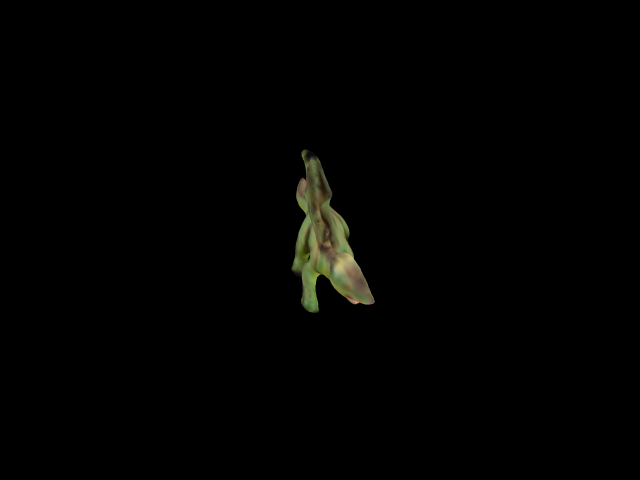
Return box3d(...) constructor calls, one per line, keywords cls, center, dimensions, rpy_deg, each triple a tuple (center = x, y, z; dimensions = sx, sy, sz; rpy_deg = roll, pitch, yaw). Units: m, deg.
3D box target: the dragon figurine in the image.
box3d(cls="dragon figurine", center=(0.003, -0.043, 0.850), dimensions=(0.122, 0.420, 0.237), rpy_deg=(-11, -42, -10))
